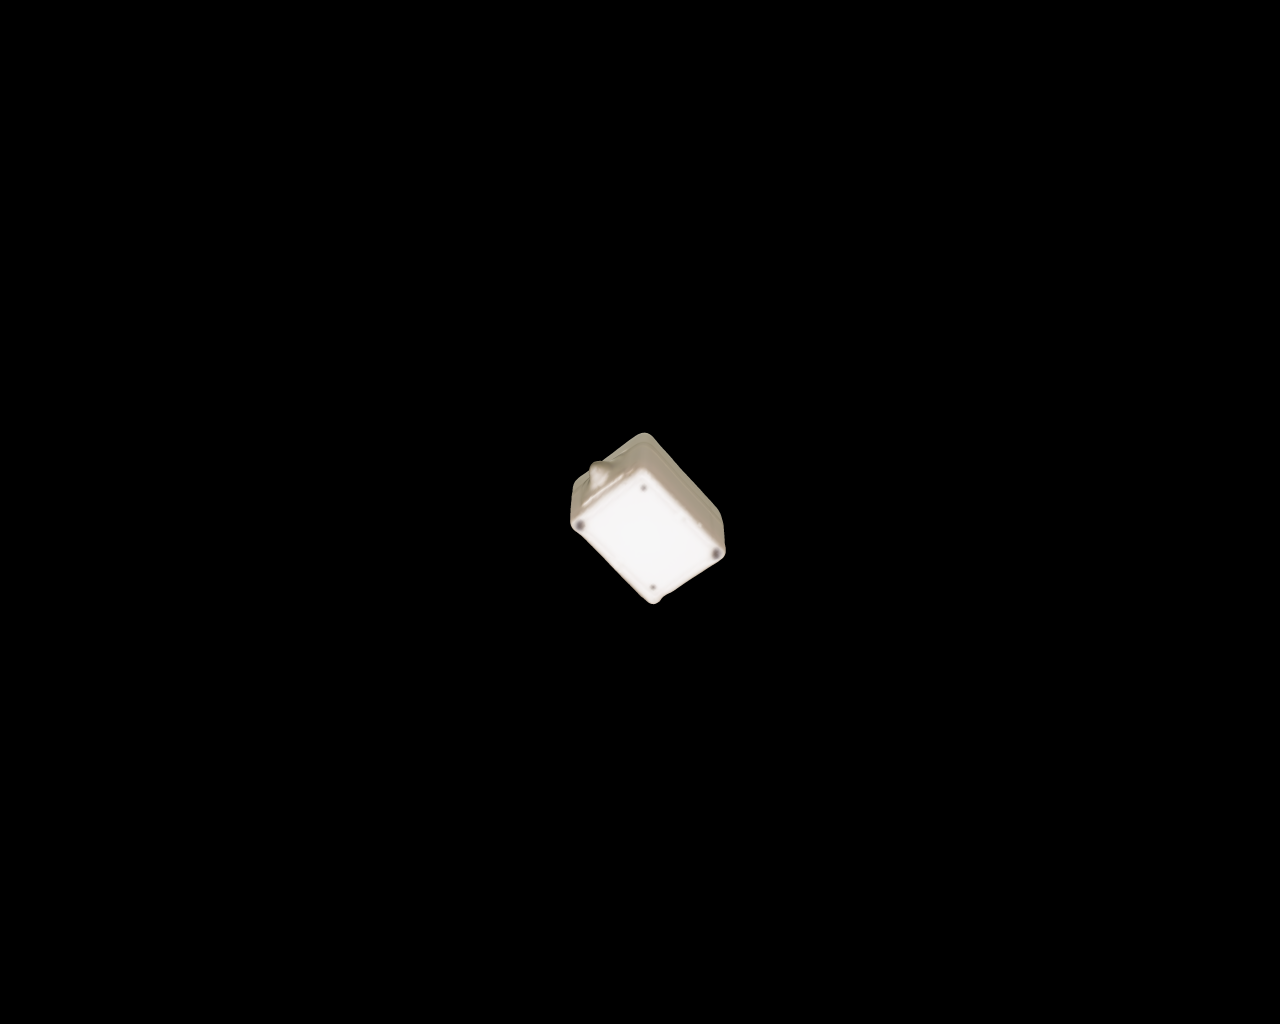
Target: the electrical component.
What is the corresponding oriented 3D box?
[{"bbox_3d":[0.001,-0.003,0.650,0.061,0.096,0.061,-36,24,18],"label":"electrical component"}]
